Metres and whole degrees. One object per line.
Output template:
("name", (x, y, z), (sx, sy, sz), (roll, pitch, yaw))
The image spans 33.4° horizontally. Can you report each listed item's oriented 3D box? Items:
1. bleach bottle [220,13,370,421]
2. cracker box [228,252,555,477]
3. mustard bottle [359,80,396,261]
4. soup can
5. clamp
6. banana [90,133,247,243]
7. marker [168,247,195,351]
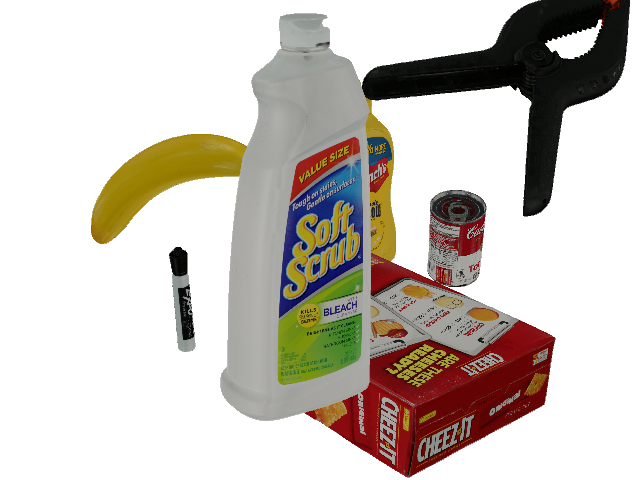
("bleach bottle", (-0.016, -0.016, 0.684), (0.102, 0.251, 0.068), (-12, 22, -30))
("cracker box", (0.052, 0.091, 0.865), (0.163, 0.072, 0.214), (-18, 30, -38))
("mustard bottle", (0.032, -0.065, 1.062), (0.096, 0.192, 0.058), (-14, 21, -36))
("soup can", (0.166, -0.001, 1.312), (0.068, 0.102, 0.068), (-1, 37, 0))
("clamp", (0.158, -0.113, 0.768), (0.209, 0.165, 0.036), (-32, -29, -18))
("banana", (-0.128, -0.047, 0.890), (0.198, 0.069, 0.037), (-15, 17, 29))
("marker", (-0.145, 0.062, 1.121), (0.020, 0.121, 0.020), (-1, 28, 0))
